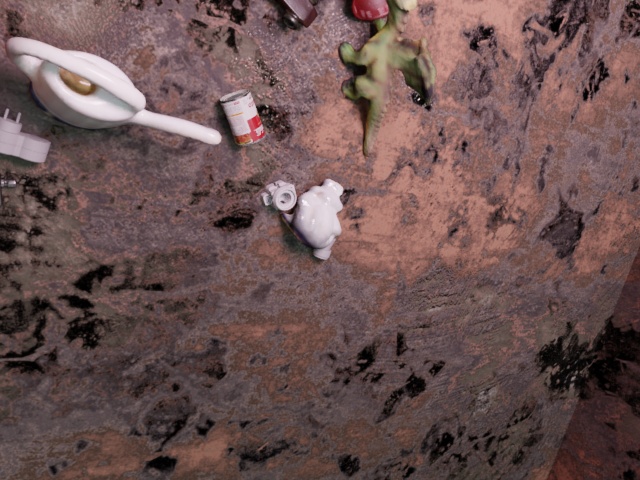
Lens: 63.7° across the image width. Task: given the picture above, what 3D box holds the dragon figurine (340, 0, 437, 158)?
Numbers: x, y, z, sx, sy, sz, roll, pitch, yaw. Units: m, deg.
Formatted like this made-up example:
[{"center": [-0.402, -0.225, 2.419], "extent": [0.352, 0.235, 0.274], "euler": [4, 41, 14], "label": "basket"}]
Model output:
[{"center": [0.158, -0.353, 1.126], "extent": [0.123, 0.246, 0.402], "euler": [-20, 119, -22], "label": "dragon figurine"}]

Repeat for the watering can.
[{"center": [-0.359, -0.235, 0.891], "extent": [0.344, 0.224, 0.105], "euler": [25, 78, -35], "label": "watering can"}]

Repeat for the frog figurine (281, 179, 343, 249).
[{"center": [0.004, -0.062, 1.226], "extent": [0.159, 0.124, 0.136], "euler": [-42, 104, 4], "label": "frog figurine"}]
